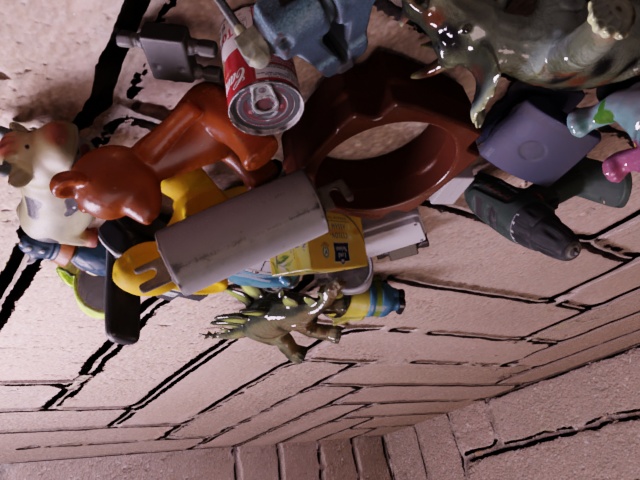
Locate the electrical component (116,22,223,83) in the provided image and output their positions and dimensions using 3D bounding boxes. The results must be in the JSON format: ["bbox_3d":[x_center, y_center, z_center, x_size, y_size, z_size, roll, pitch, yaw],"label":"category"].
[{"bbox_3d":[-0.142,-0.175,0.510,0.094,0.021,0.063,6,157,-1],"label":"electrical component"}]

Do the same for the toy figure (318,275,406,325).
[{"bbox_3d":[0.084,0.115,1.082,0.180,0.082,0.089,1,131,-7],"label":"toy figure"}]

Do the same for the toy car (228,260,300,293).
[{"bbox_3d":[-0.088,0.011,0.787,0.161,0.109,0.103,11,156,-24],"label":"toy car"}]

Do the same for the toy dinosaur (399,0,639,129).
[{"bbox_3d":[0.277,-0.206,0.535,0.405,0.131,0.192,-10,170,-19],"label":"toy dinosaur"}]

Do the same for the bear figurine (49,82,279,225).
[{"bbox_3d":[-0.154,-0.069,0.548,0.196,0.132,0.120,-41,174,-14],"label":"bear figurine"}]

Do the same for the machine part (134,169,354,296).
[{"bbox_3d":[-0.081,-0.010,0.570,0.243,0.079,0.079,-25,153,-6],"label":"machine part"}]

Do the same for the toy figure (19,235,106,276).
[{"bbox_3d":[-0.344,0.017,0.765,0.154,0.064,0.058,19,177,-37],"label":"toy figure"}]

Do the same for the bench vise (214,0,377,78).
[{"bbox_3d":[0.016,-0.221,0.375,0.224,0.129,0.240,-22,168,5],"label":"bench vise"}]

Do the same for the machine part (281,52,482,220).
[{"bbox_3d":[0.070,-0.115,0.647,0.201,0.087,0.201,7,147,-34],"label":"machine part"}]

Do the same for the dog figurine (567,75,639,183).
[{"bbox_3d":[0.385,-0.135,0.541,0.191,0.108,0.219,-39,-169,-15],"label":"dog figurine"}]

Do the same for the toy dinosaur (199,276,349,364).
[{"bbox_3d":[-0.097,0.148,1.016,0.198,0.105,0.471,27,145,-19],"label":"toy dinosaur"}]

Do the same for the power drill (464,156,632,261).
[{"bbox_3d":[0.334,-0.051,0.756,0.207,0.232,0.085,-25,119,-15],"label":"power drill"}]

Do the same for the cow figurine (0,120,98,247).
[{"bbox_3d":[-0.303,-0.065,0.610,0.127,0.085,0.195,0,151,-32],"label":"cow figurine"}]

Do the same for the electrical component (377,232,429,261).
[{"bbox_3d":[0.136,0.001,0.933,0.102,0.045,0.078,-20,124,12],"label":"electrical component"}]

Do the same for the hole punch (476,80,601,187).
[{"bbox_3d":[0.275,-0.134,0.688,0.116,0.092,0.142,3,153,-17],"label":"hole punch"}]

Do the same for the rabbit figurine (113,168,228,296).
[{"bbox_3d":[-0.178,0.005,0.680,0.173,0.122,0.162,-42,153,-11],"label":"rabbit figurine"}]

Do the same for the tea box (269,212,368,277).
[{"bbox_3d":[-0.002,-0.002,0.760,0.068,0.098,0.169,-12,175,29],"label":"tea box"}]

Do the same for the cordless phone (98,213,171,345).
[{"bbox_3d":[-0.234,0.060,0.746,0.089,0.184,0.146,-22,150,26],"label":"cordless phone"}]

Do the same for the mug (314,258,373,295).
[{"bbox_3d":[0.048,0.067,0.982,0.110,0.081,0.107,-15,159,5],"label":"mug"}]

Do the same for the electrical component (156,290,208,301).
[{"bbox_3d":[-0.244,0.067,0.905,0.119,0.048,0.075,17,141,-43],"label":"electrical component"}]
